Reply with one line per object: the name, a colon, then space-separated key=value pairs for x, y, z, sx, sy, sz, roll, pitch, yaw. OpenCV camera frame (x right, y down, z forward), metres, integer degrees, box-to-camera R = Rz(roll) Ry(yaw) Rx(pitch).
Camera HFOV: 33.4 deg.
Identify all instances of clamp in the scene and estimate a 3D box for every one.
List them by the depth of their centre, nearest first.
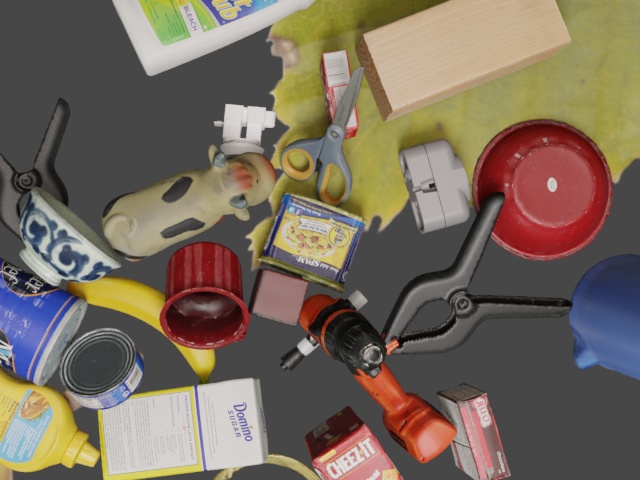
clamp: x=-0.332 y=-0.069 z=1.169 sx=0.120 sy=0.039 sz=0.171 roll=-3 pitch=88 yaw=-4
clamp: x=0.164 y=0.069 z=1.175 sx=0.210 sy=0.036 sz=0.164 roll=-39 pitch=104 yaw=8

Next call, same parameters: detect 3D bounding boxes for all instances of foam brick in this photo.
foam brick: x=-0.047 y=0.062 z=1.156 sx=0.051 sy=0.078 sz=0.053 roll=16 pitch=87 yaw=-6

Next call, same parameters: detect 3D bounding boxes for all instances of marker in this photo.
marker: x=0.003 y=0.102 z=1.186 sx=0.121 sy=0.020 sz=0.020 roll=-42 pitch=90 yaw=-3

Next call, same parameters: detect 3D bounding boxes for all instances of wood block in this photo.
wood block: x=0.153 y=-0.212 z=1.168 sx=0.206 sy=0.090 sz=0.091 roll=-22 pitch=89 yaw=-3

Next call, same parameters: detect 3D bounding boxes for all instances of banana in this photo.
banana: x=-0.184 y=0.089 z=1.171 sx=0.198 sy=0.037 sz=0.069 roll=39 pitch=87 yaw=0

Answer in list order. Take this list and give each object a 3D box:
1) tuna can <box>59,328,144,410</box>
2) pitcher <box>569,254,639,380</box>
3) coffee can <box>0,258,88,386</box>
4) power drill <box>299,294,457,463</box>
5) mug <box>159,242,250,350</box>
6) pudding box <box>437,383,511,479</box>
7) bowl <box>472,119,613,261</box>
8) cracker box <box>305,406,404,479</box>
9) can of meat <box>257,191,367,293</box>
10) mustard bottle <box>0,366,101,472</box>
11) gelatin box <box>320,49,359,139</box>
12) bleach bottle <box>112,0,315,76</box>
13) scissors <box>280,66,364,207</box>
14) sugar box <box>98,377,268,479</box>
tuna can: x=-0.234 y=0.139 z=1.147 sx=0.086 sy=0.033 sz=0.086 roll=-8 pitch=50 yaw=9
pitcher: x=0.362 y=0.082 z=1.088 sx=0.145 sy=0.243 sz=0.149 roll=4 pitch=94 yaw=-6
coffee can: x=-0.334 y=0.078 z=1.133 sx=0.140 sy=0.103 sz=0.103 roll=27 pitch=87 yaw=-1
power drill: x=0.063 y=0.142 z=1.105 sx=0.057 sy=0.185 sz=0.187 roll=-39 pitch=109 yaw=-6
mug: x=-0.116 y=0.063 z=1.137 sx=0.093 sy=0.081 sz=0.117 roll=-31 pitch=128 yaw=20
pudding box: x=0.163 y=0.205 z=1.141 sx=0.039 sy=0.113 sz=0.090 roll=-15 pitch=89 yaw=-7
bowl: x=0.253 y=-0.058 z=1.184 sx=0.162 sy=0.055 sz=0.162 roll=0 pitch=88 yaw=-2
cracker box: x=0.069 y=0.287 z=1.110 sx=0.072 sy=0.164 sz=0.214 roll=-34 pitch=90 yaw=-5
can of meat: x=-0.008 y=0.001 z=1.171 sx=0.102 sy=0.057 sz=0.084 roll=20 pitch=85 yaw=-2
mustard bottle: x=-0.326 y=0.195 z=1.151 sx=0.191 sy=0.058 sz=0.096 roll=27 pitch=88 yaw=-1
gelatin box: x=0.020 y=-0.157 z=1.169 sx=0.030 sy=0.073 sz=0.089 roll=-9 pitch=89 yaw=-2
bleach bottle: x=-0.095 y=-0.275 z=1.176 sx=0.250 sy=0.068 sz=0.102 roll=-25 pitch=90 yaw=-5
scissors: x=0.000 y=-0.115 z=1.129 sx=0.096 sy=0.202 sz=0.016 roll=21 pitch=50 yaw=19
sugar box: x=-0.147 y=0.204 z=1.148 sx=0.176 sy=0.048 sz=0.093 roll=-8 pitch=82 yaw=6
